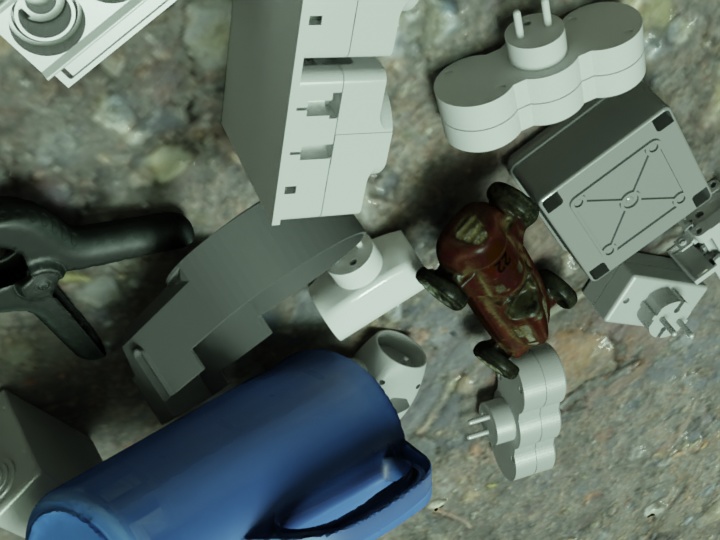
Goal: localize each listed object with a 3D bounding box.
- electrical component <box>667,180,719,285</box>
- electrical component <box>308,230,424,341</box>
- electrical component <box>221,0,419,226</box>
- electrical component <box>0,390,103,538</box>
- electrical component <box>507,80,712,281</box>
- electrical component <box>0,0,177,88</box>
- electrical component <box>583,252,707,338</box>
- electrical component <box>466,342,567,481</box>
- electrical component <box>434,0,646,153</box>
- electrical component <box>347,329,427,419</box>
[{"bbox_3d":[0.281,-0.033,0.844,0.081,0.042,0.064,-38,132,8],"label":"electrical component"},{"bbox_3d":[0.000,0.000,0.735,0.077,0.044,0.079,-32,134,3],"label":"electrical component"},{"bbox_3d":[-0.023,-0.132,0.567,0.060,0.105,0.186,-6,130,-22],"label":"electrical component"},{"bbox_3d":[-0.212,0.138,0.716,0.048,0.099,0.100,-45,135,0],"label":"electrical component"},{"bbox_3d":[0.176,-0.064,0.756,0.109,0.056,0.108,-37,134,8],"label":"electrical component"},{"bbox_3d":[-0.125,-0.159,0.523,0.121,0.063,0.078,-37,135,7],"label":"electrical component"},{"bbox_3d":[0.235,0.028,0.850,0.083,0.075,0.047,8,124,-31],"label":"electrical component"},{"bbox_3d":[0.123,0.123,0.895,0.074,0.052,0.138,-14,133,-14],"label":"electrical component"},{"bbox_3d":[0.111,-0.133,0.667,0.138,0.052,0.073,-24,134,-5],"label":"electrical component"},{"bbox_3d":[-0.001,0.085,0.808,0.079,0.043,0.077,10,123,-32],"label":"electrical component"}]
